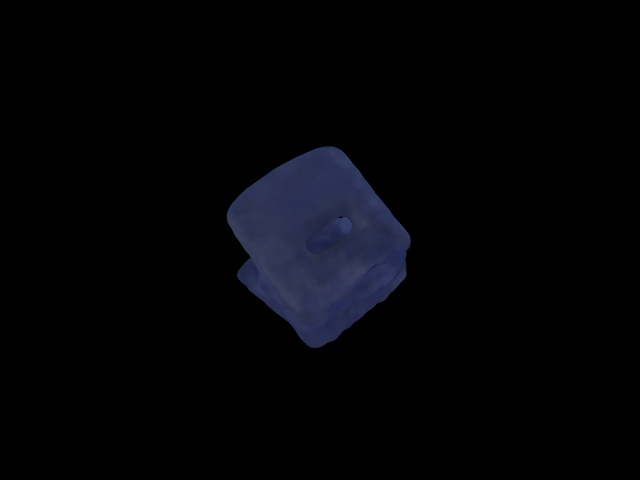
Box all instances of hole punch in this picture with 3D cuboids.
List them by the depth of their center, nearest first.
[{"bbox_3d":[0.004,0.001,0.400,0.109,0.091,0.100,-36,58,-27],"label":"hole punch"}]
